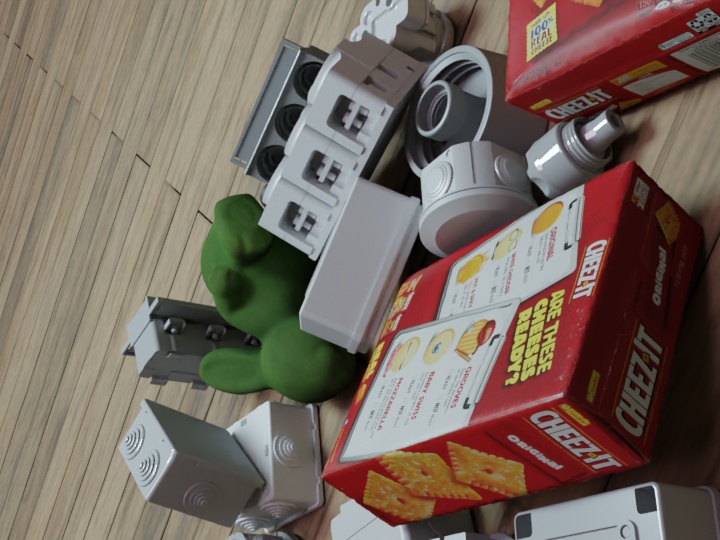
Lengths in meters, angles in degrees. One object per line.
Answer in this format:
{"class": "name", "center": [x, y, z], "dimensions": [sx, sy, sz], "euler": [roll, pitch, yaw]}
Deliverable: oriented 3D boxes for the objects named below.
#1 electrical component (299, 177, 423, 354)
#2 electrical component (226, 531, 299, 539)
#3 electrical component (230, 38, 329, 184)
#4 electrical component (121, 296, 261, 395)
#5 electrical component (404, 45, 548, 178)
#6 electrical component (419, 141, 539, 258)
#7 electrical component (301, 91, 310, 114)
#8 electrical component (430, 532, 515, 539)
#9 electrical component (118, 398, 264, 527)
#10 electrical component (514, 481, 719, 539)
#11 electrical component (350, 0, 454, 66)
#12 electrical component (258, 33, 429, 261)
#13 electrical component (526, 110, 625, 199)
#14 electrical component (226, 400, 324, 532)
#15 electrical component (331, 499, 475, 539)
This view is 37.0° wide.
{"class": "electrical component", "center": [0.000, 0.000, 0.784], "dimensions": [0.108, 0.056, 0.108], "euler": [107, -174, -81]}
{"class": "electrical component", "center": [-0.080, 0.252, 0.873], "dimensions": [0.080, 0.051, 0.080], "euler": [-28, 56, 50]}
{"class": "electrical component", "center": [-0.055, -0.137, 0.967], "dimensions": [0.063, 0.079, 0.121], "euler": [-77, 13, -70]}
{"class": "electrical component", "center": [-0.142, 0.070, 0.974], "dimensions": [0.078, 0.121, 0.063], "euler": [-50, 43, 35]}
{"class": "electrical component", "center": [0.075, -0.107, 0.764], "dimensions": [0.108, 0.060, 0.108], "euler": [-28, 56, 50]}
{"class": "electrical component", "center": [0.079, -0.043, 0.717], "dimensions": [0.080, 0.080, 0.051], "euler": [-39, 43, 44]}
{"class": "electrical component", "center": [-0.005, -0.136, 0.902], "dimensions": [0.078, 0.057, 0.058], "euler": [-43, 45, 41]}
{"class": "electrical component", "center": [0.073, 0.184, 0.658], "dimensions": [0.066, 0.055, 0.048], "euler": [-30, 54, 49]}
{"class": "electrical component", "center": [-0.138, 0.156, 0.862], "dimensions": [0.048, 0.100, 0.100], "euler": [-58, 35, 5]}
{"class": "electrical component", "center": [0.138, 0.173, 0.560], "dimensions": [0.109, 0.056, 0.108], "euler": [-30, 54, 49]}
{"class": "electrical component", "center": [0.037, -0.185, 0.855], "dimensions": [0.078, 0.057, 0.058], "euler": [-26, 57, 51]}
{"class": "electrical component", "center": [-0.017, -0.096, 0.824], "dimensions": [0.150, 0.062, 0.089], "euler": [-61, -3, 36]}
{"class": "electrical component", "center": [0.137, -0.075, 0.671], "dimensions": [0.062, 0.043, 0.043], "euler": [-41, 46, 40]}
{"class": "electrical component", "center": [-0.076, 0.165, 0.903], "dimensions": [0.100, 0.048, 0.099], "euler": [-38, 48, 45]}
{"class": "electrical component", "center": [0.024, 0.180, 0.729], "dimensions": [0.096, 0.062, 0.061], "euler": [-46, 43, 39]}
